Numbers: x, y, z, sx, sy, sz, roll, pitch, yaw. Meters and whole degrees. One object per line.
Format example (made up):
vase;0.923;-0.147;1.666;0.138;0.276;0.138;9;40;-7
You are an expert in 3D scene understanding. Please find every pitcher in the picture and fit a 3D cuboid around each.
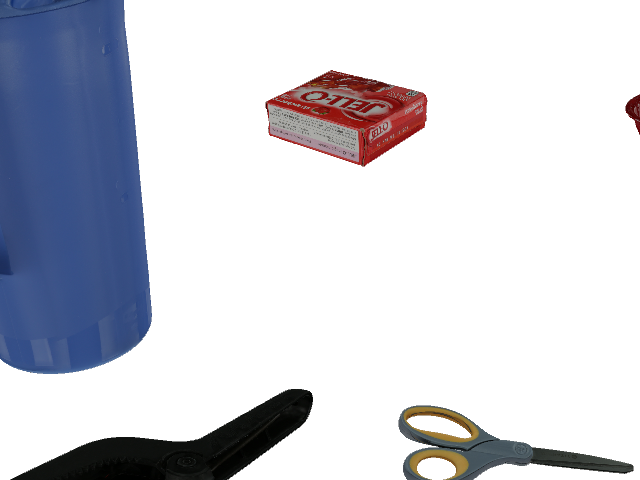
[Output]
pitcher;-0.180;-0.038;0.659;0.149;0.243;0.145;-10;26;-12

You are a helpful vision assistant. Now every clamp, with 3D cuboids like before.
clamp;-0.071;0.130;0.583;0.209;0.036;0.165;0;20;-14

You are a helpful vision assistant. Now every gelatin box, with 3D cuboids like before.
gelatin box;0.018;-0.088;0.748;0.089;0.030;0.073;21;38;36

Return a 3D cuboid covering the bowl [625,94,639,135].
bowl;0.360;-0.097;0.970;0.162;0.055;0.162;-4;23;2

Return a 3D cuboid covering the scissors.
scissors;0.157;0.193;0.905;0.202;0.016;0.096;17;42;15
